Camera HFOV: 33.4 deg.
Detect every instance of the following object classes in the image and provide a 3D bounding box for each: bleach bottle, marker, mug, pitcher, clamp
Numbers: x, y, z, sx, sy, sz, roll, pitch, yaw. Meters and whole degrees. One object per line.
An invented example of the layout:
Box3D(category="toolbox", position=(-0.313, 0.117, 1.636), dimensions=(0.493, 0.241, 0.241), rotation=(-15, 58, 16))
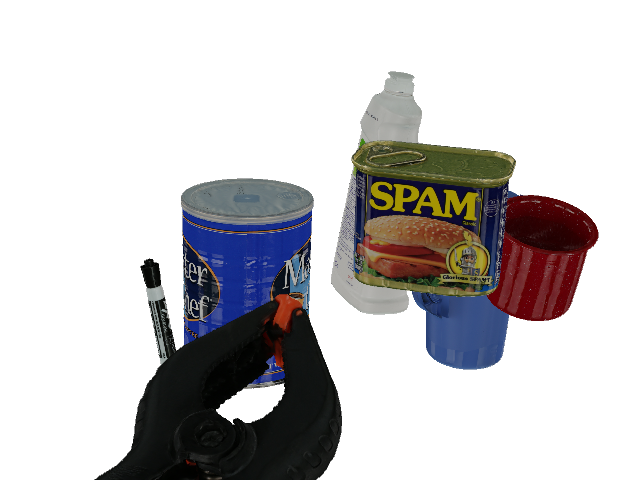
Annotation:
Box3D(category="bleach bottle", position=(0.070, -0.054, 1.150), dimensions=(0.068, 0.251, 0.103), rotation=(-1, 22, -26))
Box3D(category="marker", position=(-0.167, 0.077, 1.108), dimensions=(0.020, 0.121, 0.020), rotation=(-9, 15, 2))
Box3D(category="mug", position=(0.186, 0.011, 0.962), dimensions=(0.093, 0.081, 0.117), rotation=(-15, 40, -29))
Box3D(category="pitcher", position=(0.195, 0.050, 1.447), dimensions=(0.149, 0.243, 0.145), rotation=(4, 21, 6))
Box3D(category="clamp", position=(-0.032, 0.090, 0.389), dimensions=(0.120, 0.039, 0.171), rotation=(24, 49, 17))

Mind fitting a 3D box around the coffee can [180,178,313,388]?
Box3D(category="coffee can", position=(-0.058, 0.032, 0.845), dimensions=(0.103, 0.140, 0.103), rotation=(2, 19, -1))

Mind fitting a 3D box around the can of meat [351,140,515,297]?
Box3D(category="can of meat", position=(0.071, -0.014, 0.693), dimensions=(0.102, 0.084, 0.057), rotation=(7, 24, 14))
